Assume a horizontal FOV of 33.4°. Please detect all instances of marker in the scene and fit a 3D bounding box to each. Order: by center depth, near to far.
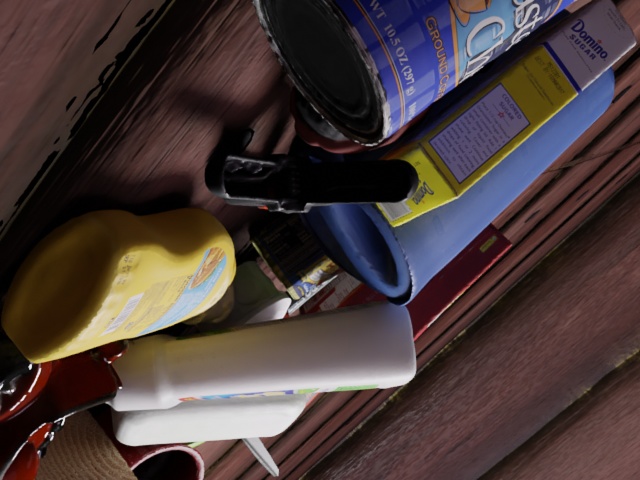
[{"bbox_3d":[-0.004,0.044,1.112,0.121,0.020,0.020,-39,167,-5],"label":"marker"}]

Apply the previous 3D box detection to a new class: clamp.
[{"bbox_3d":[-0.009,-0.035,0.658,0.171,0.120,0.039,-147,-116,-85],"label":"clamp"}]

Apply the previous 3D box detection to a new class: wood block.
[{"bbox_3d":[-0.257,0.238,0.900,0.206,0.090,0.090,-47,165,30],"label":"wood block"}]

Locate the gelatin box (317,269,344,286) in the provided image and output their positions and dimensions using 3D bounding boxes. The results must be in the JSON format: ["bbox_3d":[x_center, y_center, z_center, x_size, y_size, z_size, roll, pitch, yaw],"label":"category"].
[{"bbox_3d":[0.029,-0.001,1.030,0.073,0.030,0.089,-28,162,-47],"label":"gelatin box"}]

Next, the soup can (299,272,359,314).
[{"bbox_3d":[0.035,0.063,1.176,0.102,0.068,0.068,-45,166,18],"label":"soup can"}]

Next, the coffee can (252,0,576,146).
[{"bbox_3d":[0.052,-0.126,0.513,0.140,0.103,0.103,-36,167,-14],"label":"coffee can"}]

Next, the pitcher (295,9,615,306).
[{"bbox_3d":[0.100,-0.080,0.786,0.242,0.145,0.149,-39,180,-19],"label":"pitcher"}]

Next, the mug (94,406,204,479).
[{"bbox_3d":[-0.173,0.204,0.955,0.117,0.082,0.093,-37,136,-13],"label":"mug"}]

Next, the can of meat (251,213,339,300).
[{"bbox_3d":[-0.006,0.001,0.883,0.084,0.057,0.102,-37,167,-3],"label":"can of meat"}]

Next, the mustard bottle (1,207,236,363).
[{"bbox_3d":[-0.105,0.021,0.666,0.096,0.058,0.191,-50,164,19],"label":"mustard bottle"}]

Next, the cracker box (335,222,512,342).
[{"bbox_3d":[0.078,0.053,1.000,0.164,0.072,0.214,-43,174,-9],"label":"cracker box"}]

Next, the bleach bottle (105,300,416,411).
[{"bbox_3d":[-0.061,0.092,0.804,0.250,0.068,0.103,-6,174,-12],"label":"bleach bottle"}]

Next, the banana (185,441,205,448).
[{"bbox_3d":[-0.192,0.209,1.076,0.070,0.037,0.197,-42,158,11],"label":"banana"}]

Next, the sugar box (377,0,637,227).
[{"bbox_3d":[0.113,-0.081,0.676,0.176,0.048,0.093,-37,-176,-22],"label":"sugar box"}]

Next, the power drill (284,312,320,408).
[{"bbox_3d":[-0.075,0.147,1.084,0.184,0.057,0.187,-45,153,5],"label":"power drill"}]

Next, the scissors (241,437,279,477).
[{"bbox_3d":[-0.070,0.148,1.003,0.096,0.016,0.201,-43,125,6],"label":"scissors"}]
